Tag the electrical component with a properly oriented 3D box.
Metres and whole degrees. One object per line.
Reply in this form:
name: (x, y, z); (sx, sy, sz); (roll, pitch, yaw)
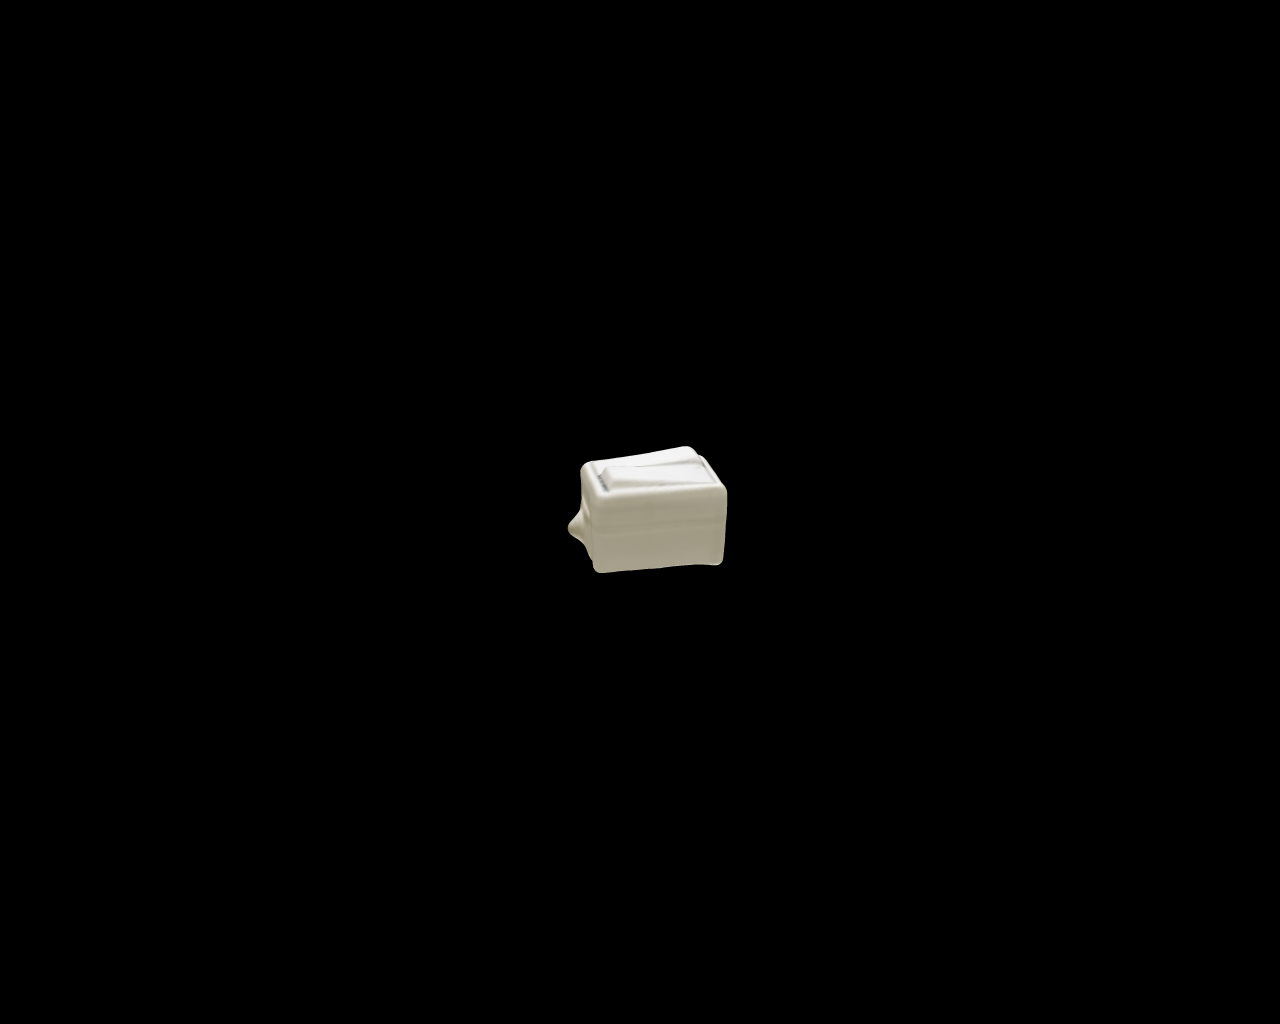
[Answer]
electrical component: (0.001, -0.003, 0.650); (0.096, 0.061, 0.062); (-4, 24, -9)
